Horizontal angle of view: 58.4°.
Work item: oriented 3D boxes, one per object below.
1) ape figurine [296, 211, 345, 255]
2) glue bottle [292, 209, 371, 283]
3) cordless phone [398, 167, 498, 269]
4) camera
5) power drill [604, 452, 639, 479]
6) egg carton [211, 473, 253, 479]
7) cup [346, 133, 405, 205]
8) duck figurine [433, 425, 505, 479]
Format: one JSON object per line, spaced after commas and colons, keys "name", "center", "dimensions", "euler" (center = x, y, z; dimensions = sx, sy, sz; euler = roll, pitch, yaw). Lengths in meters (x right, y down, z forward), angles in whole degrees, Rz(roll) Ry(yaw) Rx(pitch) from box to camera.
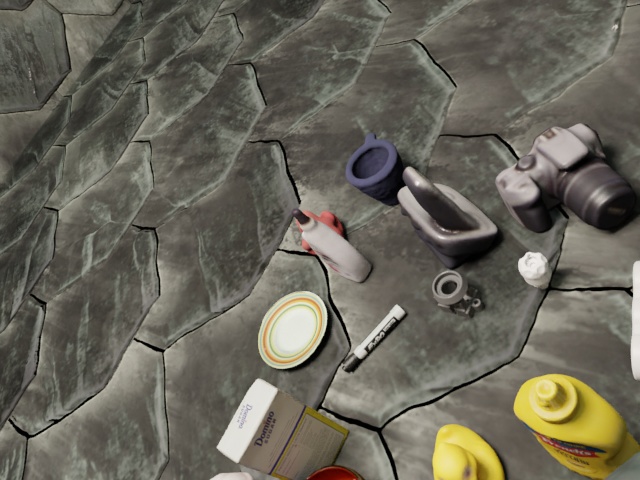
{"name": "ape figurine", "center": [-0.005, -0.018, 0.952], "dimensions": [0.078, 0.092, 0.076], "euler": [-44, 42, 1]}
{"name": "glue bottle", "center": [0.008, 0.003, 0.865], "dimensions": [0.077, 0.174, 0.037], "euler": [18, 70, 44]}
{"name": "cordless phone", "center": [0.154, -0.059, 0.792], "dimensions": [0.094, 0.186, 0.147], "euler": [-42, 42, 3]}
{"name": "camera", "center": [0.319, -0.072, 0.737], "dimensions": [0.143, 0.101, 0.136], "euler": [-37, 43, 9]}
{"name": "power drill", "center": [0.221, 0.278, 0.459], "dimensions": [0.230, 0.209, 0.075], "euler": [-47, 42, -3]}
{"name": "egg carton", "center": [-0.143, 0.382, 0.763], "dimensions": [0.150, 0.070, 0.107], "euler": [-36, 43, 10]}
{"name": "cup", "center": [0.101, -0.111, 0.941], "dimensions": [0.091, 0.095, 0.117], "euler": [-21, 48, 24]}
{"name": "duck figurine", "center": [0.152, 0.248, 0.628], "dimensions": [0.077, 0.086, 0.104], "euler": [-31, 44, 15]}
